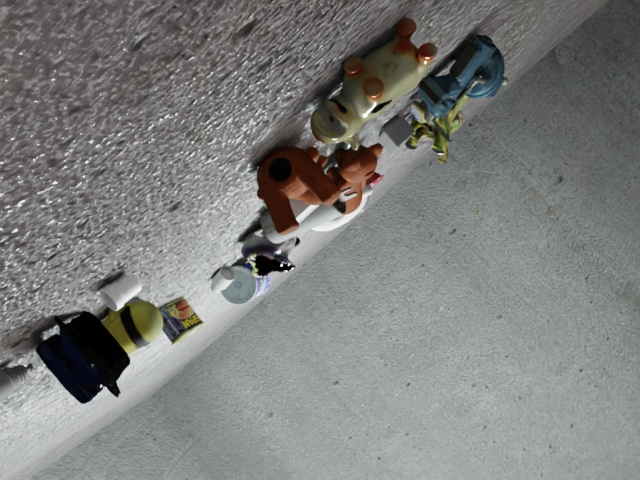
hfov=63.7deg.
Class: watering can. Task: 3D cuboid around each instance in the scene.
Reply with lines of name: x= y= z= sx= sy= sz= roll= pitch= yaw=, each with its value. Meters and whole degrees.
watering can: x=0.004 y=-0.071 z=1.407 sx=0.344 sy=0.104 sz=0.227 roll=-27 pitch=-178 yaw=28

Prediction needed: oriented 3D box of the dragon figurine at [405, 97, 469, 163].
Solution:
dragon figurine: x=0.324 y=-0.350 z=1.359 sx=0.244 sy=0.123 sz=0.406 roll=-61 pitch=161 yaw=-4

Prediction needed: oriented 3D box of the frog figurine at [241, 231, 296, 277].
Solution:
frog figurine: x=-0.112 y=-0.004 z=1.202 sx=0.135 sy=0.121 sz=0.163 roll=-34 pitch=-146 yaw=37
